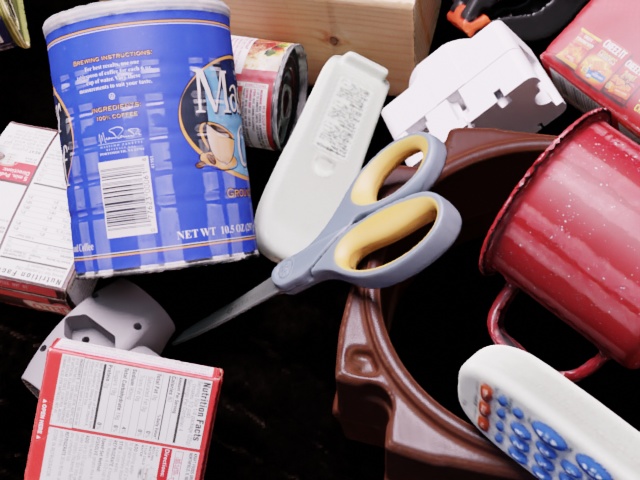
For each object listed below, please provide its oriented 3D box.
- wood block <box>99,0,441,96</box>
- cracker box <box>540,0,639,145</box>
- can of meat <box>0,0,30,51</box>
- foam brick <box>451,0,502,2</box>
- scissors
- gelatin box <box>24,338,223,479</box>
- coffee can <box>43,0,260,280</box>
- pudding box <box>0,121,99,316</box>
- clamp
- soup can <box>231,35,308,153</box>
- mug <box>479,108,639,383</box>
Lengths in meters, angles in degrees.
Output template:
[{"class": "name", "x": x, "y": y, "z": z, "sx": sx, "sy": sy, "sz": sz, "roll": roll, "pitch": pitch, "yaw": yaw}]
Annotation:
[{"class": "wood block", "x": -0.030, "y": -0.164, "z": 0.697, "sx": 0.206, "sy": 0.091, "sz": 0.090, "roll": 9, "pitch": 60, "yaw": 12}, {"class": "cracker box", "x": 0.261, "y": -0.125, "z": 0.609, "sx": 0.214, "sy": 0.072, "sz": 0.164, "roll": -47, "pitch": 62, "yaw": 2}, {"class": "can of meat", "x": -0.257, "y": -0.169, "z": 0.749, "sx": 0.084, "sy": 0.057, "sz": 0.102, "roll": -18, "pitch": 56, "yaw": -2}, {"class": "foam brick", "x": 0.102, "y": -0.204, "z": 0.730, "sx": 0.053, "sy": 0.051, "sz": 0.078, "roll": -22, "pitch": 57, "yaw": -6}, {"class": "scissors", "x": -0.004, "y": 0.001, "z": 0.563, "sx": 0.202, "sy": 0.016, "sz": 0.096, "roll": -17, "pitch": 45, "yaw": 45}, {"class": "gelatin box", "x": -0.099, "y": 0.095, "z": 0.542, "sx": 0.089, "sy": 0.030, "sz": 0.073, "roll": 11, "pitch": 95, "yaw": -5}, {"class": "coffee can", "x": -0.092, "y": -0.054, "z": 0.590, "sx": 0.103, "sy": 0.103, "sz": 0.140, "roll": -7, "pitch": 91, "yaw": 2}, {"class": "pudding box", "x": -0.168, "y": -0.014, "z": 0.648, "sx": 0.090, "sy": 0.039, "sz": 0.113, "roll": 11, "pitch": 61, "yaw": 13}, {"class": "clamp", "x": 0.167, "y": -0.176, "z": 0.693, "sx": 0.171, "sy": 0.120, "sz": 0.039, "roll": -38, "pitch": 24, "yaw": 6}, {"class": "soup can", "x": -0.065, "y": -0.095, "z": 0.670, "sx": 0.102, "sy": 0.068, "sz": 0.068, "roll": 9, "pitch": 59, "yaw": 13}, {"class": "mug", "x": 0.124, "y": 0.012, "z": 0.472, "sx": 0.081, "sy": 0.093, "sz": 0.117, "roll": 40, "pitch": 99, "yaw": 22}]
